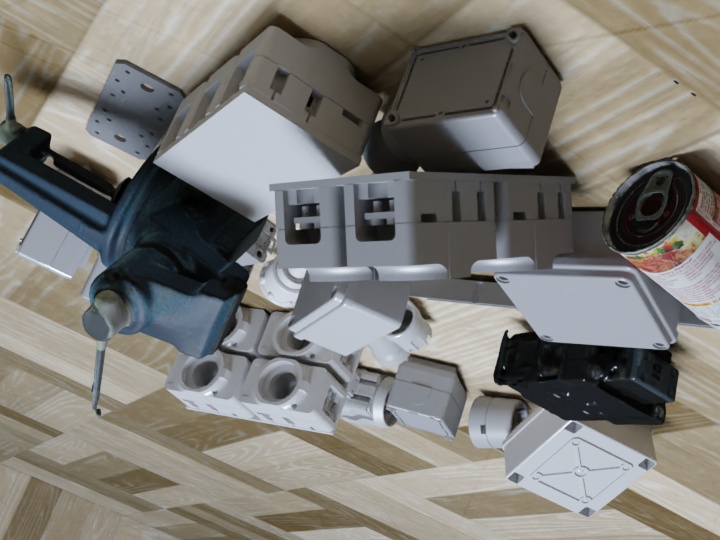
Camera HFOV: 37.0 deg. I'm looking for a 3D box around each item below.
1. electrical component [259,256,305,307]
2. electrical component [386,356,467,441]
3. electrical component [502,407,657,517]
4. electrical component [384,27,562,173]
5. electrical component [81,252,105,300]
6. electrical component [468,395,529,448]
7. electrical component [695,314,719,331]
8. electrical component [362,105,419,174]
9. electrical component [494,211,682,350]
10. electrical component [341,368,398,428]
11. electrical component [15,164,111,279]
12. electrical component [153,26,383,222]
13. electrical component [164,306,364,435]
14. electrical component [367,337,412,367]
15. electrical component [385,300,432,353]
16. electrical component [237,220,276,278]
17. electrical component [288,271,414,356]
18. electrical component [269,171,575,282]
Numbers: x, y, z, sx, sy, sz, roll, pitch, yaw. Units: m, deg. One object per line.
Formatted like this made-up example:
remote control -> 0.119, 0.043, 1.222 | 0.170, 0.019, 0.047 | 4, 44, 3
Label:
electrical component -> -0.060, 0.002, 0.963 | 0.048, 0.048, 0.062 | 26, 149, -14
electrical component -> 0.073, 0.135, 1.126 | 0.062, 0.061, 0.096 | 13, 162, 20
electrical component -> 0.214, 0.177, 1.055 | 0.109, 0.056, 0.108 | 28, 126, -17
electrical component -> 0.064, -0.095, 0.641 | 0.096, 0.061, 0.061 | -2, 148, 40
electrical component -> -0.201, 0.012, 1.020 | 0.109, 0.056, 0.108 | 26, -173, -13
electrical component -> 0.147, 0.160, 1.124 | 0.047, 0.055, 0.055 | -2, 148, 33
electrical component -> 0.251, 0.017, 0.762 | 0.078, 0.040, 0.040 | 29, 154, -18
electrical component -> 0.031, -0.088, 0.702 | 0.045, 0.045, 0.055 | 27, 155, -14
electrical component -> 0.168, 0.007, 0.783 | 0.109, 0.056, 0.108 | 2, 150, 35
electrical component -> 0.013, 0.142, 1.184 | 0.057, 0.058, 0.078 | 9, 153, 28
electrical component -> -0.255, -0.047, 0.956 | 0.061, 0.096, 0.062 | 28, -176, -17
electrical component -> -0.064, -0.097, 0.734 | 0.089, 0.061, 0.150 | 31, 154, -23
electrical component -> -0.102, 0.097, 1.118 | 0.186, 0.105, 0.060 | 5, 152, 30
electrical component -> 0.023, 0.065, 1.038 | 0.040, 0.040, 0.046 | -1, 142, 38
electrical component -> 0.043, 0.053, 0.996 | 0.040, 0.040, 0.046 | 5, 157, 30
electrical component -> -0.111, -0.028, 0.940 | 0.064, 0.042, 0.081 | -7, 145, 42
electrical component -> 0.000, 0.000, 0.833 | 0.056, 0.108, 0.109 | 24, 156, -16
electrical component -> 0.046, -0.027, 0.685 | 0.105, 0.060, 0.186 | -1, -178, 40
